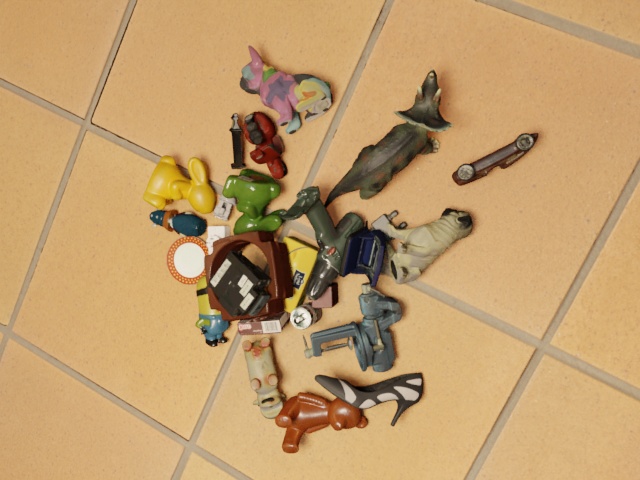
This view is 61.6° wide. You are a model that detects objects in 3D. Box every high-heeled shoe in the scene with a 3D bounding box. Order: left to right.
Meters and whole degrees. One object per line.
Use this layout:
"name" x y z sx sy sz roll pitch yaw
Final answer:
"high-heeled shoe" 0.122 0.329 1.256 0.249 0.086 0.145 30 75 -6

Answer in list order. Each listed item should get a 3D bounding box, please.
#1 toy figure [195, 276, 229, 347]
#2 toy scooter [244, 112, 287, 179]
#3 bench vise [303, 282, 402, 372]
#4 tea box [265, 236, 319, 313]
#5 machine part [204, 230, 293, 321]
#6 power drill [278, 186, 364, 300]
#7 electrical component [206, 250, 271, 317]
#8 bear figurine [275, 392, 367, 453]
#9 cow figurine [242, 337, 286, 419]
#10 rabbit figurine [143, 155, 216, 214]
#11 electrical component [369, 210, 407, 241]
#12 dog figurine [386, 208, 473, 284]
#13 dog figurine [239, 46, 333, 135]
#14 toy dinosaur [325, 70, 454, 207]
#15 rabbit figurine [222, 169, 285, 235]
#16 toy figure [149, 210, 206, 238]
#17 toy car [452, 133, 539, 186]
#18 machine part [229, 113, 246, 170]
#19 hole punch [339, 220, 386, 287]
"toy figure" -0.278 0.179 1.385 0.089 0.082 0.180 3 95 13
"toy scooter" -0.141 -0.236 1.306 0.075 0.135 0.184 -25 84 16
"bench vise" 0.077 0.217 1.259 0.241 0.129 0.223 -13 111 -6
"tea box" -0.068 0.085 1.333 0.098 0.068 0.169 23 96 14
"machine part" -0.171 0.087 1.290 0.202 0.087 0.201 -13 81 26
"power drill" -0.003 -0.004 1.231 0.232 0.086 0.207 -51 117 -22
"electrical component" -0.178 0.106 1.213 0.134 0.058 0.115 44 108 22
"bear figurine" 0.008 0.434 1.297 0.196 0.132 0.120 -1 114 17
"cow figurine" -0.141 0.349 1.342 0.085 0.127 0.195 -14 72 -7
"rabbit figurine" -0.345 -0.136 1.391 0.173 0.122 0.162 27 89 -2
"electrical component" 0.158 -0.027 1.293 0.094 0.021 0.063 -38 83 13
"dog figurine" 0.257 0.020 1.242 0.191 0.172 0.121 -11 52 -10
"dog figurine" -0.091 -0.383 1.305 0.191 0.108 0.219 -31 82 14
"toy dinosaur" 0.147 -0.188 1.204 0.405 0.192 0.131 -44 79 11
"rabbit figurine" -0.159 -0.076 1.346 0.159 0.121 0.170 16 114 7
"toy figure" -0.377 -0.046 1.414 0.155 0.057 0.064 13 58 18
"toy car" 0.390 -0.177 1.193 0.202 0.089 0.053 -26 84 13
"machine part" -0.211 -0.249 1.361 0.039 0.084 0.138 -5 101 -17
"hole punch" 0.113 0.037 1.247 0.092 0.116 0.142 15 111 21
